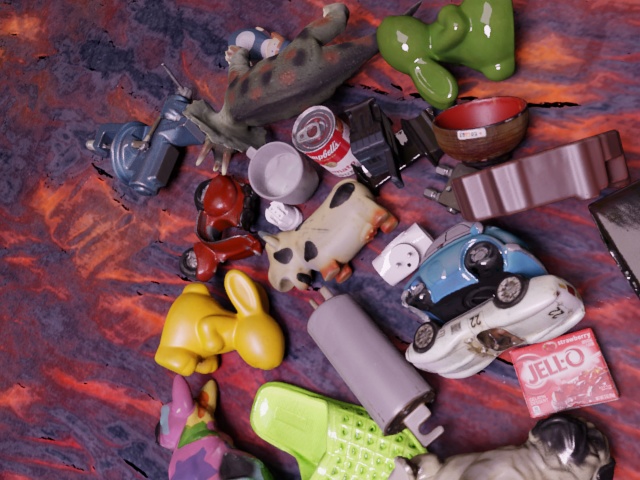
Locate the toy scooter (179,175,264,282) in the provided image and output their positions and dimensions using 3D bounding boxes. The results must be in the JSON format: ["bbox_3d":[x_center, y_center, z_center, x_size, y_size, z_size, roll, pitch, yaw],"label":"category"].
[{"bbox_3d":[-0.139,-0.021,0.835,0.135,0.075,0.184,-2,65,27],"label":"toy scooter"}]

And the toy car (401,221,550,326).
[{"bbox_3d":[0.174,0.034,0.625,0.162,0.109,0.103,-31,38,33],"label":"toy car"}]

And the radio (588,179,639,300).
[{"bbox_3d":[0.339,0.060,0.486,0.073,0.131,0.230,-30,62,22],"label":"radio"}]

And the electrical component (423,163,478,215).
[{"bbox_3d":[0.182,-0.062,0.687,0.094,0.021,0.063,28,91,34],"label":"electrical component"}]

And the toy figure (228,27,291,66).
[{"bbox_3d":[-0.092,-0.324,0.918,0.155,0.058,0.064,24,128,33],"label":"toy figure"}]

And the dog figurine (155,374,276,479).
[{"bbox_3d":[-0.144,0.287,0.734,0.192,0.108,0.219,-25,61,24],"label":"dog figurine"}]

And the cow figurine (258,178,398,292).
[{"bbox_3d":[-0.002,-0.002,0.746,0.195,0.085,0.127,-47,63,14],"label":"cow figurine"}]

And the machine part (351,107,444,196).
[{"bbox_3d":[0.111,-0.116,0.739,0.139,0.039,0.084,-34,66,17],"label":"machine part"}]

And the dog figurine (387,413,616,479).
[{"bbox_3d":[0.178,0.241,0.549,0.172,0.190,0.121,0,107,59],"label":"dog figurine"}]

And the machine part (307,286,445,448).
[{"bbox_3d":[0.058,0.149,0.662,0.079,0.079,0.243,-48,55,10],"label":"machine part"}]

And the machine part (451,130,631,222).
[{"bbox_3d":[0.227,-0.064,0.571,0.179,0.179,0.056,-15,93,27],"label":"machine part"}]

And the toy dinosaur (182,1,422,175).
[{"bbox_3d":[-0.049,-0.225,0.788,0.405,0.131,0.192,-17,47,34],"label":"toy dinosaur"}]

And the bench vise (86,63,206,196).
[{"bbox_3d":[-0.328,-0.189,0.984,0.241,0.128,0.223,8,81,26],"label":"bench vise"}]

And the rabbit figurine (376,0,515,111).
[{"bbox_3d":[0.162,-0.253,0.705,0.170,0.121,0.159,-4,95,16],"label":"rabbit figurine"}]

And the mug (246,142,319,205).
[{"bbox_3d":[-0.054,-0.094,0.786,0.110,0.107,0.080,31,94,23],"label":"mug"}]

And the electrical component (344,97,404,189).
[{"bbox_3d":[0.074,-0.116,0.696,0.048,0.074,0.119,-19,66,23],"label":"electrical component"}]

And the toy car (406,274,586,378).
[{"bbox_3d":[0.181,0.099,0.580,0.202,0.073,0.056,-39,35,35],"label":"toy car"}]

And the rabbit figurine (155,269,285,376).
[{"bbox_3d":[-0.126,0.131,0.784,0.173,0.121,0.162,10,71,20],"label":"rabbit figurine"}]
